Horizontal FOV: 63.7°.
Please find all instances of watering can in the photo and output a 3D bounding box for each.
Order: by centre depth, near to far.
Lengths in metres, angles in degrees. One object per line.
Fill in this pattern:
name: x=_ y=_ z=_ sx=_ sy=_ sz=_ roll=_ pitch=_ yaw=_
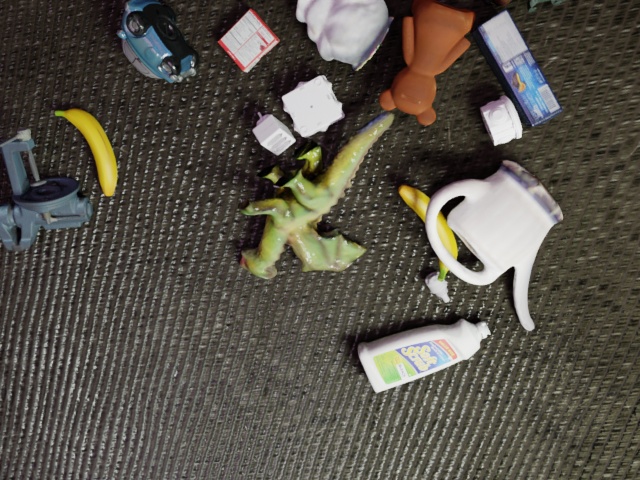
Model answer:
watering can: x=0.347 y=0.003 z=0.945 sx=0.344 sy=0.105 sz=0.223 roll=42 pitch=100 yaw=-18

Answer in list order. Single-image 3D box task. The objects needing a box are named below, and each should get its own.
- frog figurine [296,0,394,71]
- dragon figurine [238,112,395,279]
frog figurine: x=0.036 y=-0.383 z=0.894 sx=0.159 sy=0.125 sz=0.135 roll=31 pitch=124 yaw=-12
dragon figurine: x=0.003 y=-0.050 z=0.988 sx=0.408 sy=0.125 sz=0.239 roll=-26 pitch=115 yaw=13
